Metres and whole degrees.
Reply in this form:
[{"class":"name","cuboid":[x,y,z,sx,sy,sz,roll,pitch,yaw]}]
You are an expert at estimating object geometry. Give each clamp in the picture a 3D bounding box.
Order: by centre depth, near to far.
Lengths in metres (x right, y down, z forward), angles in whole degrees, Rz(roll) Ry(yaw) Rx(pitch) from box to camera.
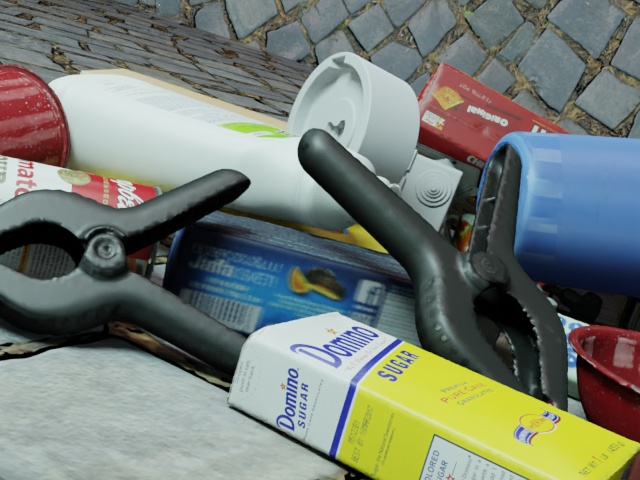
[{"class":"clamp","cuboid":[-0.107,0.004,0.557,0.171,0.039,0.120,12,53,-16]},{"class":"clamp","cuboid":[0.075,0.019,0.600,0.164,0.036,0.210,6,53,-29]}]

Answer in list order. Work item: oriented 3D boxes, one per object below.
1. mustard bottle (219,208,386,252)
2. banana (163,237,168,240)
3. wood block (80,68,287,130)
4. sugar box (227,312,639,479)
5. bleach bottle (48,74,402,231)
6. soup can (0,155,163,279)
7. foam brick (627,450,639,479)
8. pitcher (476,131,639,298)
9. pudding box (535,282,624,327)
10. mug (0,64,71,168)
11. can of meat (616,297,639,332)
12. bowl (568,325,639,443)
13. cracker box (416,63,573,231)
[{"class":"mustard bottle","cuboid":[-0.005,0.001,0.774,0.191,0.058,0.096,9,14,-32]},{"class":"banana","cuboid":[-0.126,-0.019,0.746,0.069,0.037,0.198,10,12,-1]},{"class":"wood block","cuboid":[-0.098,-0.069,0.886,0.206,0.090,0.090,19,13,8]},{"class":"sugar box","cuboid":[0.053,0.087,0.509,0.176,0.048,0.093,24,15,26]},{"class":"bleach bottle","cuboid":[-0.065,-0.054,0.705,0.251,0.068,0.102,19,19,31]},{"class":"soup can","cuboid":[-0.147,-0.007,0.604,0.102,0.068,0.068,12,14,-19]},{"class":"foam brick","cuboid":[0.174,0.123,0.496,0.053,0.051,0.078,24,14,28]},{"class":"pitcher","cuboid":[0.245,-0.013,0.816,0.242,0.149,0.145,6,35,-10]},{"class":"pudding box","cuboid":[0.240,0.048,0.944,0.113,0.039,0.090,13,13,-9]},{"class":"mug","cuboid":[-0.218,-0.054,0.694,0.117,0.093,0.081,57,30,2]},{"class":"can of meat","cuboid":[0.308,0.077,0.865,0.102,0.057,0.084,11,16,-22]},{"class":"bowl","cuboid":[0.213,0.106,0.614,0.162,0.055,0.162,16,13,-4]},{"class":"cracker box","cuboid":[0.145,-0.067,0.998,0.164,0.072,0.214,28,-14,-1]}]
